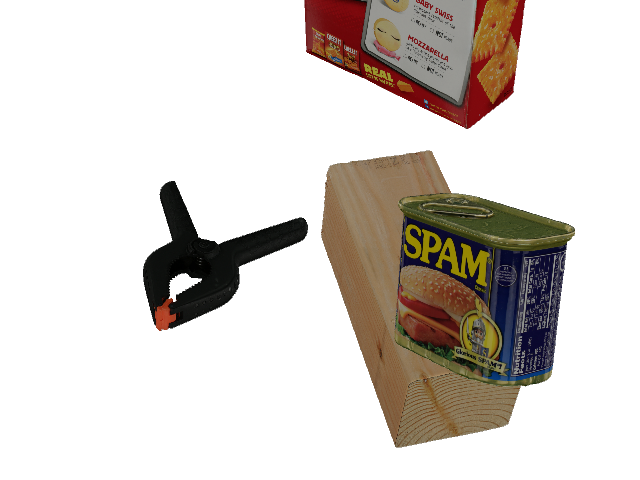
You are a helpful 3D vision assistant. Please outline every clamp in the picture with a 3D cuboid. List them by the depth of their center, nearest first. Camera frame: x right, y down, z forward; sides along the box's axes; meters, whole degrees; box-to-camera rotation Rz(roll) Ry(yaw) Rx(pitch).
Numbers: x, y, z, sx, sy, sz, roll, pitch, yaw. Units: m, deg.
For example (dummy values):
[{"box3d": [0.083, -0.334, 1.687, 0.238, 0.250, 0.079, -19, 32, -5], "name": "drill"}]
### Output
[{"box3d": [-0.125, 0.012, 1.069, 0.165, 0.036, 0.209, 20, 39, 15], "name": "clamp"}]

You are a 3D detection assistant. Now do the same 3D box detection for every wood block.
[{"box3d": [0.071, 0.039, 0.809, 0.090, 0.206, 0.091, -9, -39, -12], "name": "wood block"}]

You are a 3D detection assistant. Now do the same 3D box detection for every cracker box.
[{"box3d": [0.067, -0.209, 0.770, 0.164, 0.214, 0.072, 31, 52, 30], "name": "cracker box"}]

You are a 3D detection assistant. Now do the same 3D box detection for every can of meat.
[{"box3d": [0.086, 0.026, 0.591, 0.057, 0.084, 0.102, -8, 19, -34], "name": "can of meat"}]
